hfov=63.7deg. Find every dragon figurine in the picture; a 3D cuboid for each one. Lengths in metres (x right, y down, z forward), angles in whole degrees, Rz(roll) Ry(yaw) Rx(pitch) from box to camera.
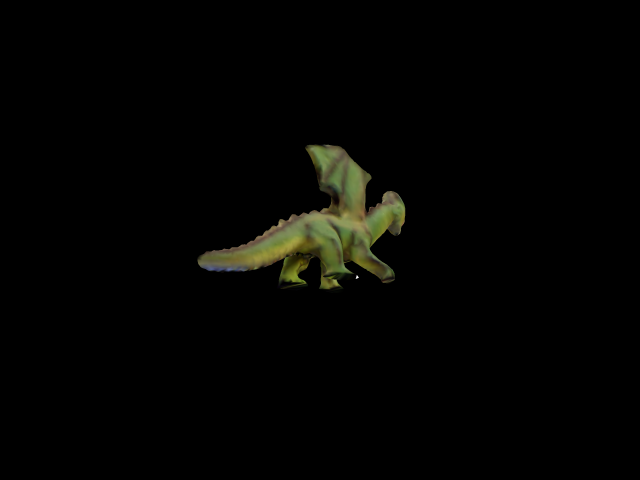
[{"bbox_3d":[0.003,-0.043,0.850,0.409,0.246,0.121,12,-21,-36],"label":"dragon figurine"}]
